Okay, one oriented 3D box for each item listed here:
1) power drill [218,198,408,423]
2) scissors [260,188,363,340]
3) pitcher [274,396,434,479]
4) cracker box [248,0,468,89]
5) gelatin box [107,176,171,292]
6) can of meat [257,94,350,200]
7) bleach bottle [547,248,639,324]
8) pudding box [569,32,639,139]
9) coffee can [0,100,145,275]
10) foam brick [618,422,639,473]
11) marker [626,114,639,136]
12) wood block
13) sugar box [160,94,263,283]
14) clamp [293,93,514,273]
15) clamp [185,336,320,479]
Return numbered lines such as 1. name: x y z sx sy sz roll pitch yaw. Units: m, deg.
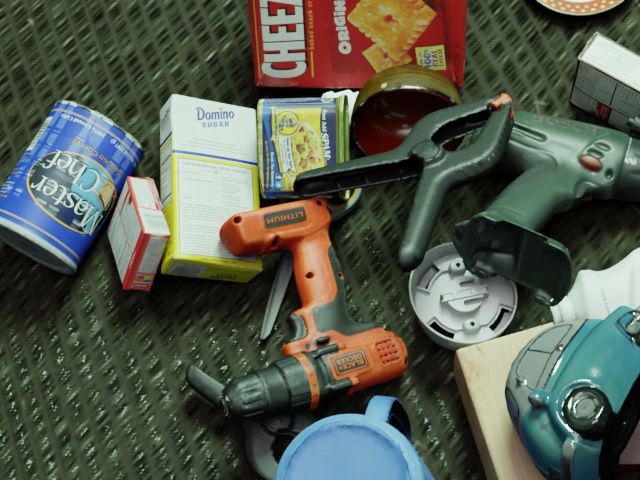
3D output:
1. power drill: -0.028 0.063 0.972 0.184 0.057 0.188 -13 74 -28
2. scissors: -0.007 0.001 1.050 0.096 0.016 0.202 -1 69 6
3. pitcher: 0.041 0.210 0.844 0.145 0.243 0.149 -35 63 -7
4. cracker box: 0.038 -0.234 1.053 0.214 0.164 0.072 1 36 5
5. gelatin box: -0.174 -0.007 1.026 0.030 0.073 0.089 6 38 -28
6. can of meat: -0.015 -0.089 1.032 0.084 0.057 0.102 0 96 7
7. bleach bottle: 0.332 0.032 0.980 0.251 0.068 0.102 -14 68 3
8. pudding box: 0.301 -0.141 1.033 0.113 0.090 0.039 32 76 16
9. coffee can: -0.251 -0.051 1.048 0.103 0.103 0.140 24 73 14
10. foam brick: 0.277 0.175 0.936 0.078 0.051 0.053 -1 70 6
11. marker: 0.343 -0.086 0.993 0.121 0.020 0.020 28 74 15
12. wood block: 0.189 0.190 0.918 0.091 0.090 0.206 -16 68 -1
13. sugar box: -0.108 -0.050 1.046 0.093 0.048 0.176 8 63 -26
14. clamp: 0.100 -0.060 0.953 0.209 0.036 0.165 -31 45 -13
15. clamp: -0.033 0.159 0.981 0.120 0.039 0.171 -32 75 -9
